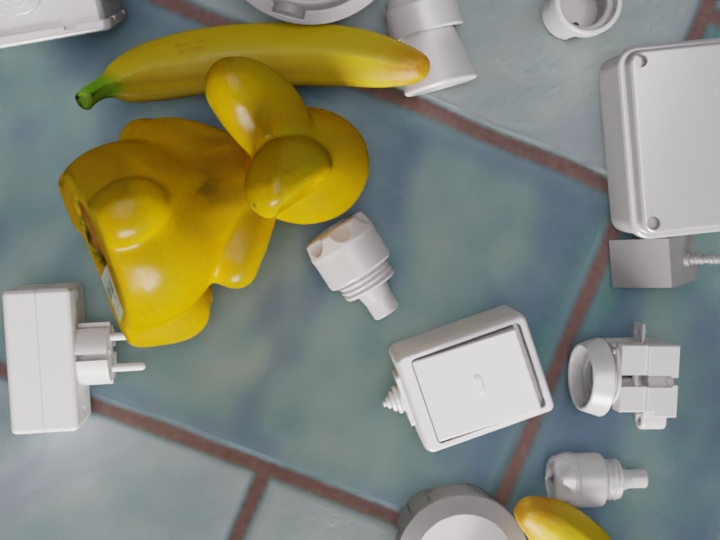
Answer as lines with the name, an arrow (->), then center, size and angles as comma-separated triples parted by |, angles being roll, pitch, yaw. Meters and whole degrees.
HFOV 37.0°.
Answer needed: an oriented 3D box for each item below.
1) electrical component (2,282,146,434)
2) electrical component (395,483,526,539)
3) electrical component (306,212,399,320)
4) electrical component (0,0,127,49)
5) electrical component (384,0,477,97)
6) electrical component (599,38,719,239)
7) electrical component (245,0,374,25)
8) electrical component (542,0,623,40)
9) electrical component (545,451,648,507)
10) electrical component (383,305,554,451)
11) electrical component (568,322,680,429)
electrical component -> -0.166, 0.050, 0.639 | 0.076, 0.047, 0.083 | -3, 94, -4
electrical component -> 0.060, 0.172, 0.661 | 0.080, 0.051, 0.080 | 0, 95, -4
electrical component -> 0.000, 0.000, 0.648 | 0.043, 0.043, 0.062 | -33, 97, -1
electrical component -> -0.182, -0.154, 0.597 | 0.100, 0.099, 0.048 | -10, 108, -3
electrical component -> 0.041, -0.135, 0.639 | 0.045, 0.045, 0.055 | -16, 95, -2
electrical component -> 0.192, -0.079, 0.647 | 0.078, 0.057, 0.113 | -6, 95, -3
electrical component -> -0.030, -0.201, 0.616 | 0.108, 0.060, 0.108 | -1, 116, -3
electrical component -> 0.131, -0.157, 0.642 | 0.040, 0.046, 0.040 | 0, 95, -4
electrical component -> 0.149, 0.131, 0.672 | 0.061, 0.035, 0.035 | 0, 95, -7
electrical component -> 0.060, 0.067, 0.648 | 0.096, 0.061, 0.061 | -19, 95, -2
electrical component -> 0.162, 0.065, 0.663 | 0.055, 0.048, 0.066 | 1, 94, -11
